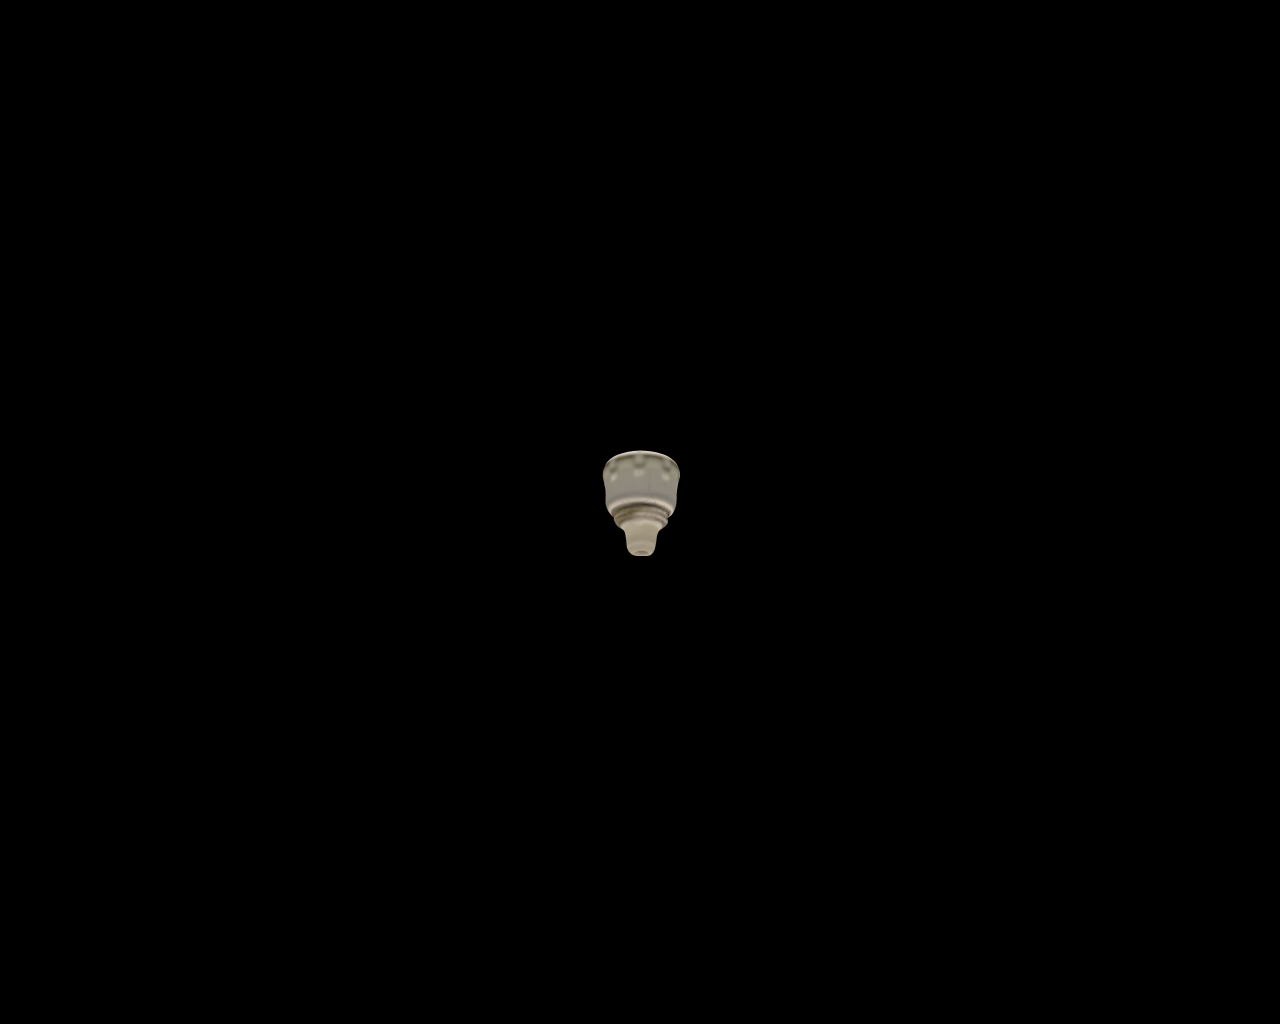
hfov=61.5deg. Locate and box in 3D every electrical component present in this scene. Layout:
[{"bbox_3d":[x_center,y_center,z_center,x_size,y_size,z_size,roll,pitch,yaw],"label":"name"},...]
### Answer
[{"bbox_3d":[0.001,-0.003,0.650,0.048,0.062,0.048,0,-22,0],"label":"electrical component"}]
